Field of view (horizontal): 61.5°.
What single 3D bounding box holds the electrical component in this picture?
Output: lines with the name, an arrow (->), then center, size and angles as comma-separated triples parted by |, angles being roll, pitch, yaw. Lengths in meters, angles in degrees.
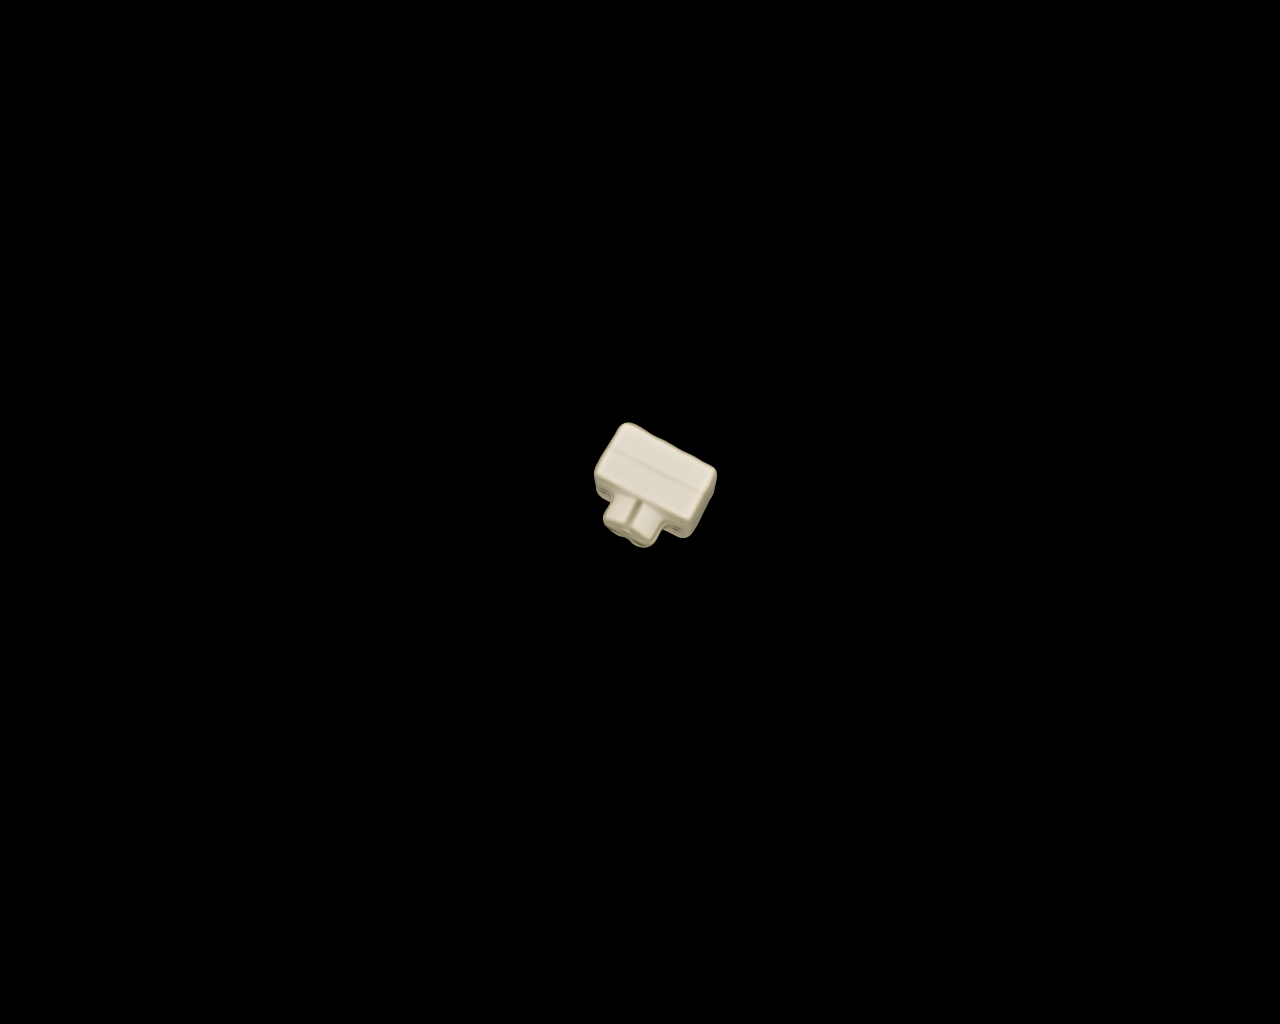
electrical component -> 0.001, -0.003, 0.650 | 0.066, 0.077, 0.047 | 27, -14, 7
